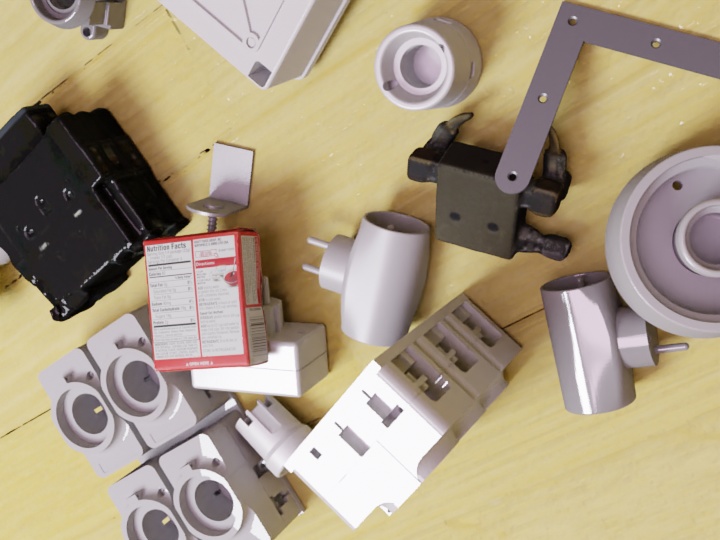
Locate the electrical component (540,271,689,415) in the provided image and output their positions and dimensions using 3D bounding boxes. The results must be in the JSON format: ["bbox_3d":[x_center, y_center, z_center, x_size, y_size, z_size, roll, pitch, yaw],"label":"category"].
[{"bbox_3d":[0.153,0.041,0.638,0.079,0.043,0.077,-9,100,25],"label":"electrical component"}]

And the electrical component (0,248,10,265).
[{"bbox_3d":[-0.277,-0.017,0.811,0.035,0.035,0.061,48,119,5],"label":"electrical component"}]

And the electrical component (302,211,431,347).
[{"bbox_3d":[0.000,0.000,0.692,0.079,0.044,0.077,18,110,18],"label":"electrical component"}]

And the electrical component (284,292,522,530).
[{"bbox_3d":[0.034,0.082,0.639,0.062,0.150,0.089,43,116,9],"label":"electrical component"}]

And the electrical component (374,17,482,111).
[{"bbox_3d":[0.040,-0.122,0.641,0.055,0.047,0.055,6,106,22],"label":"electrical component"}]

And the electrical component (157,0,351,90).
[{"bbox_3d":[-0.060,-0.185,0.652,0.109,0.056,0.108,41,126,10],"label":"electrical component"}]

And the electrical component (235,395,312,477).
[{"bbox_3d":[-0.059,0.114,0.750,0.046,0.040,0.040,43,116,13],"label":"electrical component"}]

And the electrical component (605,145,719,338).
[{"bbox_3d":[0.189,-0.016,0.580,0.108,0.060,0.108,0,89,9],"label":"electrical component"}]

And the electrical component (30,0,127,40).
[{"bbox_3d":[-0.186,-0.185,0.716,0.048,0.055,0.066,18,110,18],"label":"electrical component"}]

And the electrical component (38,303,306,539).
[{"bbox_3d":[-0.139,0.126,0.775,0.105,0.060,0.186,-32,90,27],"label":"electrical component"}]

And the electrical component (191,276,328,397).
[{"bbox_3d":[-0.070,0.041,0.731,0.083,0.047,0.075,2,104,23],"label":"electrical component"}]
